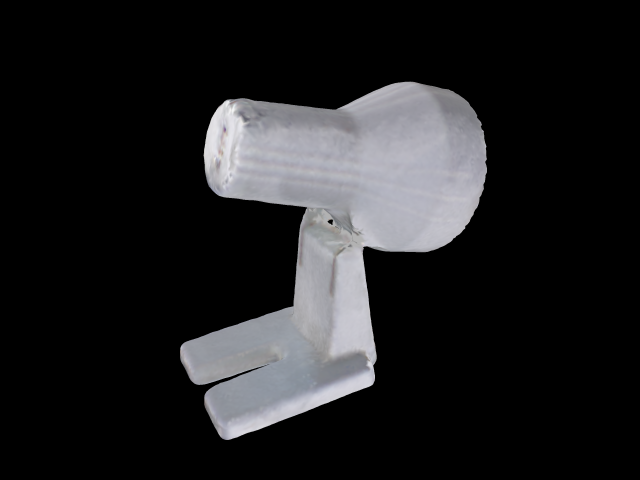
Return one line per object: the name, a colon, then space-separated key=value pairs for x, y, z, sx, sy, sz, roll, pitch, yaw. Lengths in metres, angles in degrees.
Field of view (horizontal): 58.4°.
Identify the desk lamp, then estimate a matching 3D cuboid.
desk lamp: x=0.004 y=0.001 z=0.400 sx=0.204 sy=0.214 sz=0.117 roll=-16 pitch=32 yaw=-27
